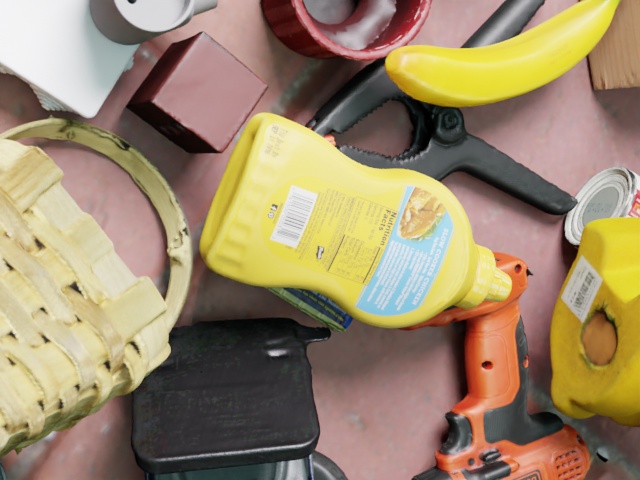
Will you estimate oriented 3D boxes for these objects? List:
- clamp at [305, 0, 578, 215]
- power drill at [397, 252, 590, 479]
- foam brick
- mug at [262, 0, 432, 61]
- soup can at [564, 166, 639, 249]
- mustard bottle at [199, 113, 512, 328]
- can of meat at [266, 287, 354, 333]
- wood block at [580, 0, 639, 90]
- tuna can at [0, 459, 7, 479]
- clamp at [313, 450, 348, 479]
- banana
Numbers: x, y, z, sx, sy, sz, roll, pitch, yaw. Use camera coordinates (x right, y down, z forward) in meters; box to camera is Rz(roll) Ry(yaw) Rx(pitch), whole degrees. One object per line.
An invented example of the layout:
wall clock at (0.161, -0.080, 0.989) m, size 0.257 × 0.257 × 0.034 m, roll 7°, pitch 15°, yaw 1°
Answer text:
clamp at (0.086, -0.072, 0.724) m, size 0.209 × 0.036 × 0.164 m, roll -20°, pitch 101°, yaw -20°
power drill at (0.091, 0.112, 0.733) m, size 0.184 × 0.057 × 0.187 m, roll -17°, pitch 103°, yaw -21°
foam brick at (-0.075, -0.087, 0.644) m, size 0.053 × 0.078 × 0.051 m, roll 37°, pitch 81°, yaw -19°
mug at (0.023, -0.158, 0.669) m, size 0.117 × 0.082 × 0.093 m, roll -8°, pitch 98°, yaw -19°
soup can at (0.236, 0.000, 0.767) m, size 0.102 × 0.069 × 0.068 m, roll 31°, pitch 84°, yaw -19°
mustard bottle at (0.032, 0.000, 0.638) m, size 0.191 × 0.058 × 0.096 m, roll 20°, pitch 97°, yaw -20°
can of meat at (-0.004, 0.001, 0.688) m, size 0.102 × 0.057 × 0.084 m, roll 34°, pitch 85°, yaw -19°
wood block at (0.234, -0.214, 0.734) m, size 0.090 × 0.091 × 0.206 m, roll -14°, pitch 100°, yaw -18°
tuna can at (-0.230, 0.150, 0.634) m, size 0.086 × 0.034 × 0.086 m, roll -2°, pitch 96°, yaw -19°
clamp at (0.007, 0.197, 0.693) m, size 0.120 × 0.039 × 0.171 m, roll -21°, pitch 89°, yaw 6°
banana at (0.118, -0.120, 0.683) m, size 0.197 × 0.037 × 0.070 m, roll -25°, pitch 134°, yaw -25°
